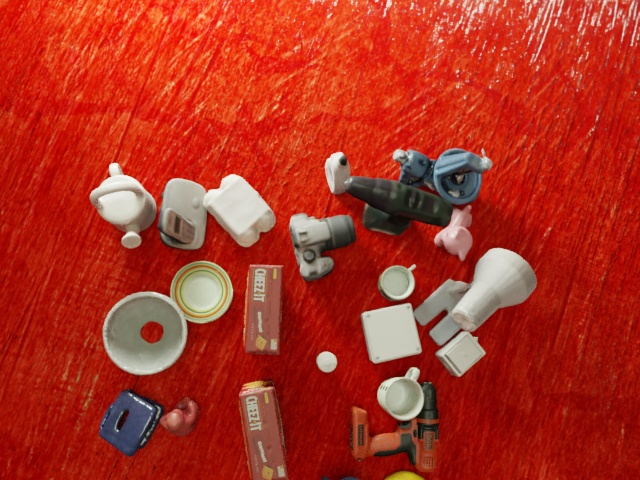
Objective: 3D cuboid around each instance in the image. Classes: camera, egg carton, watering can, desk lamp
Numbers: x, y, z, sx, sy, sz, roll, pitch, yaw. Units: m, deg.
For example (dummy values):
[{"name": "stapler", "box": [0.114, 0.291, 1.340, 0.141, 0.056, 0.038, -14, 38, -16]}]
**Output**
[{"name": "camera", "box": [0.011, 0.004, 1.227, 0.137, 0.100, 0.143, -14, 83, -7]}, {"name": "egg carton", "box": [-0.172, -0.064, 1.236, 0.107, 0.069, 0.150, -44, 87, -10]}, {"name": "watering can", "box": [-0.394, -0.072, 1.153, 0.101, 0.194, 0.173, -38, 86, -9]}, {"name": "desk lamp", "box": [0.318, 0.123, 1.179, 0.203, 0.213, 0.118, -41, 86, -10]}]

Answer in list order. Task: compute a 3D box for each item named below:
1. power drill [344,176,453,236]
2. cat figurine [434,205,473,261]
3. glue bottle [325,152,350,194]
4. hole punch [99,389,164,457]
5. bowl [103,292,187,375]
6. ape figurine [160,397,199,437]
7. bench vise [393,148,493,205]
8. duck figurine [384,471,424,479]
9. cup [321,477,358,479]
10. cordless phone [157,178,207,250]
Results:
[{"name": "power drill", "box": [0.150, -0.069, 1.196, 0.229, 0.208, 0.076, 12, 80, -3]}, {"name": "cat figurine", "box": [0.302, -0.017, 1.248, 0.067, 0.117, 0.128, 22, 80, -1]}, {"name": "glue bottle", "box": [0.041, -0.151, 1.216, 0.037, 0.173, 0.078, -18, 83, -7]}, {"name": "hole punch", "box": [-0.381, 0.364, 1.140, 0.101, 0.091, 0.109, 26, 80, -1]}, {"name": "bowl", "box": [-0.351, 0.191, 1.177, 0.167, 0.074, 0.167, 1, 81, -5]}, {"name": "ape figurine", "box": [-0.284, 0.360, 1.149, 0.078, 0.092, 0.076, -6, 82, -6]}, {"name": "bench vise", "box": [0.262, -0.141, 1.212, 0.207, 0.219, 0.121, 2, 81, -5]}, {"name": "duck figurine", "box": [0.182, 0.521, 1.170, 0.104, 0.086, 0.077, 6, 81, -4]}, {"name": "cup", "box": [0.046, 0.511, 1.155, 0.118, 0.095, 0.092, 38, 80, 1]}, {"name": "cordless phone", "box": [-0.287, -0.060, 1.166, 0.094, 0.185, 0.147, 1, 81, -5]}]
